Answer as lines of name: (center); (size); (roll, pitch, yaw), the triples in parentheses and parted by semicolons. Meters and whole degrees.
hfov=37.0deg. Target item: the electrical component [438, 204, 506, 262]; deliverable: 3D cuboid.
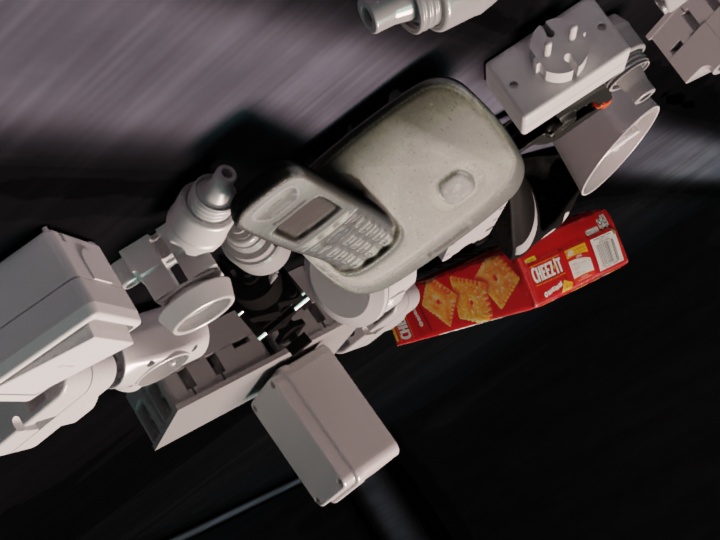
electrical component: (0.078, -0.054, 0.881); (0.050, 0.055, 0.089); (-30, 168, -12)

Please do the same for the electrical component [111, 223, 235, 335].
electrical component: (-0.106, 0.004, 0.636); (0.066, 0.055, 0.048); (-32, 168, -6)

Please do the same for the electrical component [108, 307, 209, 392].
electrical component: (-0.157, 0.060, 0.753); (0.077, 0.044, 0.079); (-18, 161, -50)

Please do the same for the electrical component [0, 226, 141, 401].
electrical component: (-0.172, 0.032, 0.560); (0.096, 0.061, 0.062); (-34, 168, 5)

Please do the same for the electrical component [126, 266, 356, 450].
electrical component: (-0.096, 0.066, 0.896); (0.186, 0.060, 0.105); (-26, 166, -30)

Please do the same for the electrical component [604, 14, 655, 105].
electrical component: (0.187, -0.148, 0.771); (0.043, 0.062, 0.043); (-32, 168, -8)

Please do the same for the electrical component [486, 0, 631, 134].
electrical component: (0.128, -0.138, 0.695); (0.083, 0.047, 0.075); (-33, 168, 1)

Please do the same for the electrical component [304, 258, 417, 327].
electrical component: (0.000, 0.000, 0.838); (0.051, 0.080, 0.080); (-30, 169, -44)

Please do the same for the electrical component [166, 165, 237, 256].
electrical component: (-0.083, -0.035, 0.589); (0.035, 0.035, 0.061); (-24, 163, -39)

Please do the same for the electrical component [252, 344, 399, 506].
electrical component: (-0.031, 0.129, 0.887); (0.057, 0.113, 0.078); (-30, 168, -31)

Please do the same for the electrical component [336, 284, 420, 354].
electrical component: (0.009, 0.036, 1.062); (0.095, 0.053, 0.059); (-40, 166, 29)

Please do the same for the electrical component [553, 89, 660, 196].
electrical component: (0.223, -0.122, 0.965); (0.099, 0.064, 0.099); (-31, 168, -7)

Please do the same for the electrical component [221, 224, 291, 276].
electrical component: (-0.068, -0.021, 0.670); (0.040, 0.040, 0.078); (-33, 168, 1)

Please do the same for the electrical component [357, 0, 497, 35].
electrical component: (0.029, -0.128, 0.490); (0.062, 0.043, 0.043); (-29, 167, -14)

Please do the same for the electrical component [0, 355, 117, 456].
electrical component: (-0.199, 0.070, 0.656); (0.095, 0.053, 0.059); (-37, 167, 20)

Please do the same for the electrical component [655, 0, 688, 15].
electrical component: (0.171, -0.187, 0.579); (0.061, 0.061, 0.096); (-36, 168, 15)

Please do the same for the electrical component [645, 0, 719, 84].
electrical component: (0.318, -0.225, 0.813); (0.105, 0.060, 0.186); (-27, 166, -28)
